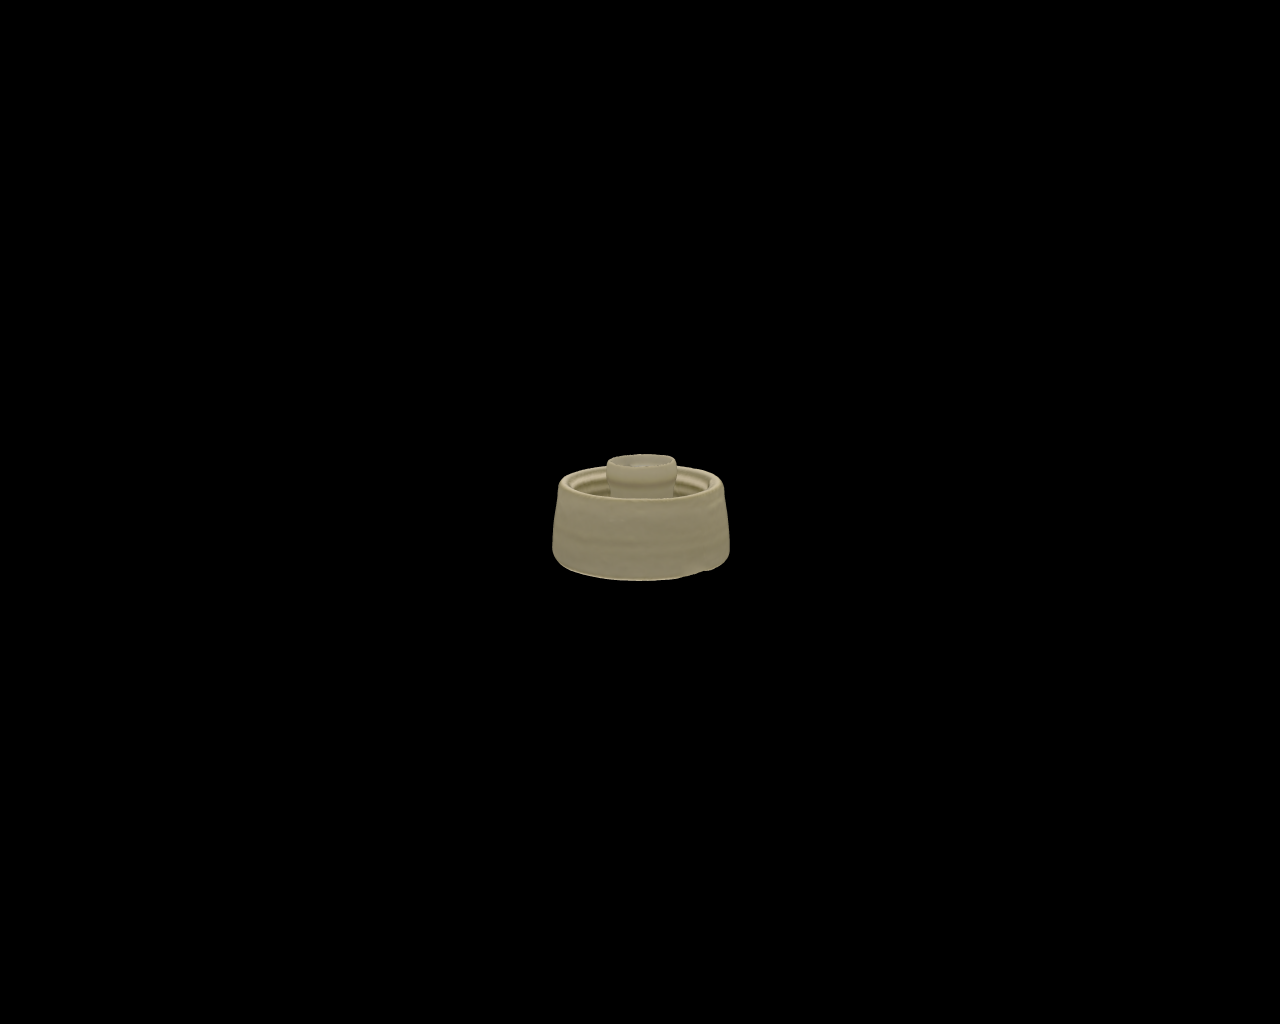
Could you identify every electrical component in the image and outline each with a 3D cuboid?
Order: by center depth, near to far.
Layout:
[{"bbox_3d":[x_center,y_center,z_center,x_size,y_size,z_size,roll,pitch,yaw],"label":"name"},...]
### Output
[{"bbox_3d":[0.001,-0.003,0.650,0.108,0.060,0.108,0,14,0],"label":"electrical component"}]
